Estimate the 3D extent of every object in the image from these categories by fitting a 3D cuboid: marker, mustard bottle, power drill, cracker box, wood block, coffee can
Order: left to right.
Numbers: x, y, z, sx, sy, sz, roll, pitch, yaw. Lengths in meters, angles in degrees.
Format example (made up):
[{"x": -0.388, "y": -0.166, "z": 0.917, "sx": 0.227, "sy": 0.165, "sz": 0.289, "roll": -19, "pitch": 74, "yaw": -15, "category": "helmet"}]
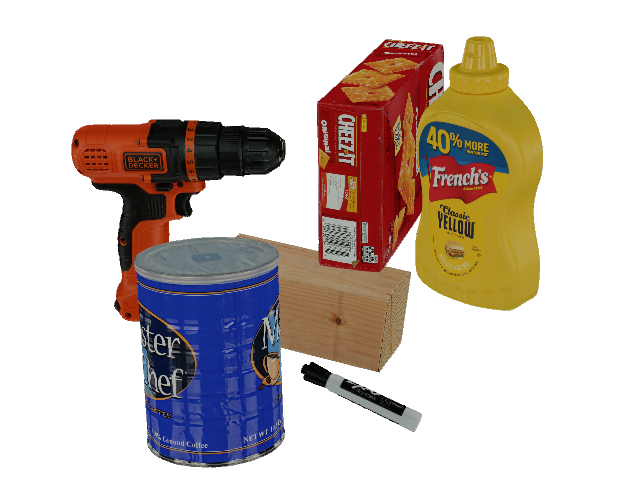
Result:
[{"x": -0.120, "y": -0.018, "z": 0.950, "sx": 0.184, "sy": 0.188, "sz": 0.057, "roll": 2, "pitch": 26, "yaw": 5, "category": "power drill"}, {"x": -0.079, "y": 0.077, "z": 0.771, "sx": 0.103, "sy": 0.140, "sz": 0.103, "roll": -1, "pitch": 14, "yaw": 0, "category": "coffee can"}, {"x": -0.015, "y": 0.067, "z": 1.181, "sx": 0.206, "sy": 0.091, "sz": 0.090, "roll": 13, "pitch": 22, "yaw": 17, "category": "wood block"}, {"x": 0.036, "y": 0.145, "z": 0.998, "sx": 0.121, "sy": 0.020, "sz": 0.020, "roll": 24, "pitch": 7, "yaw": 15, "category": "marker"}, {"x": 0.064, "y": -0.088, "z": 1.040, "sx": 0.072, "sy": 0.164, "sz": 0.213, "roll": 9, "pitch": 28, "yaw": 19, "category": "cracker box"}, {"x": 0.113, "y": -0.050, "z": 0.765, "sx": 0.058, "sy": 0.192, "sz": 0.096, "roll": -23, "pitch": 32, "yaw": -38, "category": "mustard bottle"}]
